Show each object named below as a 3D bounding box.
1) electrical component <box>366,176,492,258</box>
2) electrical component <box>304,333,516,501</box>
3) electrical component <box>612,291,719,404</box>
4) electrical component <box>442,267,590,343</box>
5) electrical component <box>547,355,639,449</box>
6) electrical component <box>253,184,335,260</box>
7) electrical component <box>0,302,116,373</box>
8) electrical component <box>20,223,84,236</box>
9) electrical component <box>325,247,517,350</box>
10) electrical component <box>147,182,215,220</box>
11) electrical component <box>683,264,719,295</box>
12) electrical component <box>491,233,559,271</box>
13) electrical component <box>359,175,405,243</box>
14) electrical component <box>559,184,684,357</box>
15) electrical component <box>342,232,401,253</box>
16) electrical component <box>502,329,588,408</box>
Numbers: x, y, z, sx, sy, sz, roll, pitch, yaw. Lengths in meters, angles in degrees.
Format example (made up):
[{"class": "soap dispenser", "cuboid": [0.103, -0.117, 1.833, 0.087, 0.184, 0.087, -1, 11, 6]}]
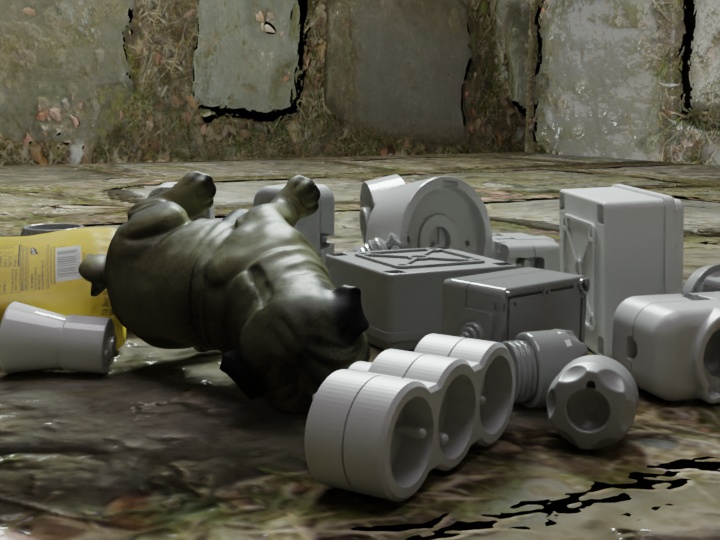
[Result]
[{"class": "electrical component", "cuboid": [0.053, -0.024, 0.909, 0.108, 0.108, 0.060, -7, 6, -40]}, {"class": "electrical component", "cuboid": [0.013, 0.064, 0.512, 0.074, 0.052, 0.138, 6, 11, 31]}, {"class": "electrical component", "cuboid": [0.206, 0.045, 0.636, 0.095, 0.053, 0.059, -2, 10, -17]}, {"class": "electrical component", "cuboid": [0.089, 0.035, 0.669, 0.096, 0.061, 0.061, -7, 12, -41]}, {"class": "electrical component", "cuboid": [0.120, 0.064, 0.547, 0.043, 0.043, 0.062, 4, 8, 19]}, {"class": "electrical component", "cuboid": [-0.060, -0.026, 0.932, 0.054, 0.095, 0.059, 6, 11, 31]}, {"class": "electrical component", "cuboid": [-0.185, 0.044, 0.665, 0.065, 0.044, 0.044, 5, 9, -1]}, {"class": "electrical component", "cuboid": [-0.269, -0.010, 0.947, 0.078, 0.057, 0.058, 0, 9, -1]}, {"class": "electrical component", "cuboid": [0.043, 0.018, 0.790, 0.109, 0.056, 0.109, -4, 10, -26]}, {"class": "electrical component", "cuboid": [-0.156, -0.028, 0.944, 0.054, 0.095, 0.059, 0, 9, -3]}, {"class": "electrical component", "cuboid": [0.259, 0.027, 0.741, 0.078, 0.058, 0.057, -6, 14, -34]}, {"class": "electrical component", "cuboid": [0.139, -0.003, 0.945, 0.056, 0.050, 0.089, -2, 9, -15]}, {"class": "electrical component", "cuboid": [0.035, -0.045, 1.067, 0.064, 0.099, 0.099, -8, 10, -10]}, {"class": "electrical component", "cuboid": [0.180, -0.001, 0.753, 0.056, 0.108, 0.108, -3, 9, -5]}, {"class": "electrical component", "cuboid": [0.000, 0.000, 0.852, 0.078, 0.040, 0.040, -41, -1, 14]}, {"class": "electrical component", "cuboid": [0.093, 0.056, 0.597, 0.062, 0.043, 0.043, -4, 10, -16]}]
